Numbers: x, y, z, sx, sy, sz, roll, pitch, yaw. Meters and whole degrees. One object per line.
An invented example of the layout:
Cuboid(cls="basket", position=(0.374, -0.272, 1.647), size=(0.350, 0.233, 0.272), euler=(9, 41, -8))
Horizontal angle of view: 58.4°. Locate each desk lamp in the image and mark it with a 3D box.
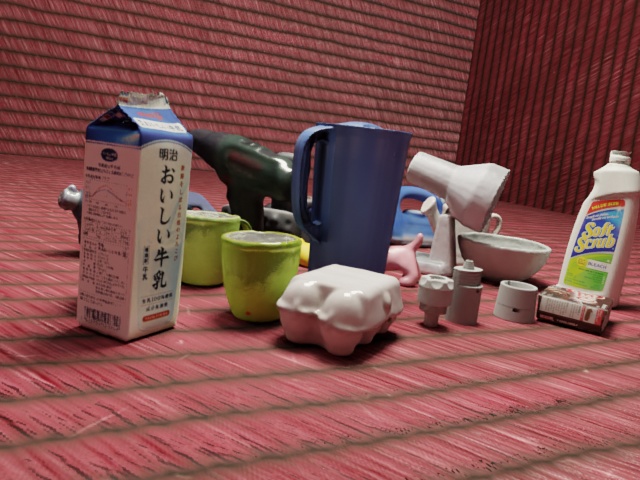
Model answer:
Cuboid(cls="desk lamp", position=(0.224, -0.045, 1.035), size=(0.202, 0.213, 0.118), euler=(11, 10, 21))

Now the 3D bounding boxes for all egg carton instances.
Cuboid(cls="egg carton", position=(0.026, 0.073, 0.631), size=(0.107, 0.069, 0.151), euler=(11, 11, 25))

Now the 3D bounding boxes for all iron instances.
Cuboid(cls="iron", position=(0.225, -0.061, 1.344), size=(0.259, 0.141, 0.118), euler=(1, 11, -30))

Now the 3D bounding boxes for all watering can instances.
Cuboid(cls="watering can", position=(0.292, -0.049, 1.164), size=(0.173, 0.194, 0.100), euler=(-1, 12, -37))

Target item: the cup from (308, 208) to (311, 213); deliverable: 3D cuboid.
Cuboid(cls="cup", position=(0.029, -0.018, 1.096), size=(0.118, 0.095, 0.091), euler=(2, 11, -27))

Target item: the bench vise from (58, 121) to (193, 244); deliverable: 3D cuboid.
Cuboid(cls="bench vise", position=(-0.280, -0.083, 0.882), size=(0.121, 0.220, 0.208), euler=(13, 11, 31))

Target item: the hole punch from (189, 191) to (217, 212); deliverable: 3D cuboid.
Cuboid(cls="hole punch", position=(-0.237, -0.041, 1.056), size=(0.100, 0.091, 0.109), euler=(15, 12, 39))

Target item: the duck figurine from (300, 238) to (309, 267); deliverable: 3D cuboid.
Cuboid(cls="duck figurine", position=(0.009, 0.004, 0.981), size=(0.104, 0.086, 0.077), euler=(7, 10, 0))

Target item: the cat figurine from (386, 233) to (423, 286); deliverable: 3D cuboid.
Cuboid(cls="cat figurine", position=(0.106, 0.006, 0.936), size=(0.127, 0.118, 0.067), euler=(9, 10, 11))

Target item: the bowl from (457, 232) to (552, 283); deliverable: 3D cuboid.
Cuboid(cls="bowl", position=(0.330, 0.037, 1.046), size=(0.167, 0.075, 0.167), euler=(7, 10, -1))

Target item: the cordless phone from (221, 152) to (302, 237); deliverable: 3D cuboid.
Cuboid(cls="cordless phone", position=(-0.101, -0.069, 1.032), size=(0.147, 0.185, 0.094), euler=(8, 10, 5))

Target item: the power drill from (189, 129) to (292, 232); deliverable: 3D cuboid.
Cuboid(cls="power drill", position=(-0.129, -0.059, 0.884), size=(0.228, 0.208, 0.076), euler=(13, 11, 32))

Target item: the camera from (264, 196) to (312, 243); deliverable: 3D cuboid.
Cuboid(cls="camera", position=(-0.051, -0.048, 1.197), size=(0.144, 0.101, 0.136), euler=(-2, 13, -43))
